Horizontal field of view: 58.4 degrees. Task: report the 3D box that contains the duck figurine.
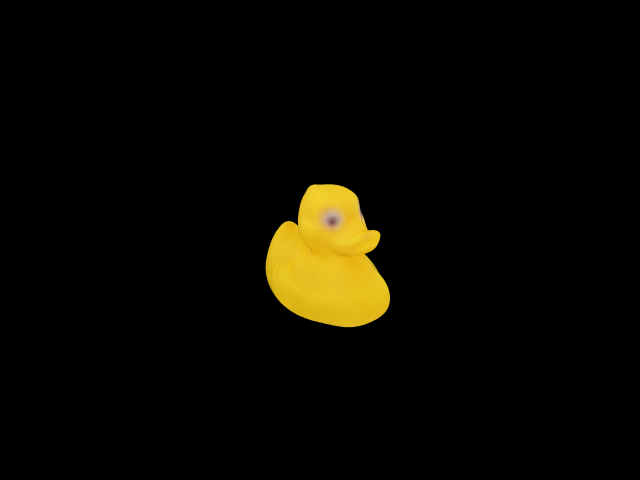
[{"bbox_3d":[0.004,0.001,0.400,0.078,0.086,0.104,-21,33,-35],"label":"duck figurine"}]
